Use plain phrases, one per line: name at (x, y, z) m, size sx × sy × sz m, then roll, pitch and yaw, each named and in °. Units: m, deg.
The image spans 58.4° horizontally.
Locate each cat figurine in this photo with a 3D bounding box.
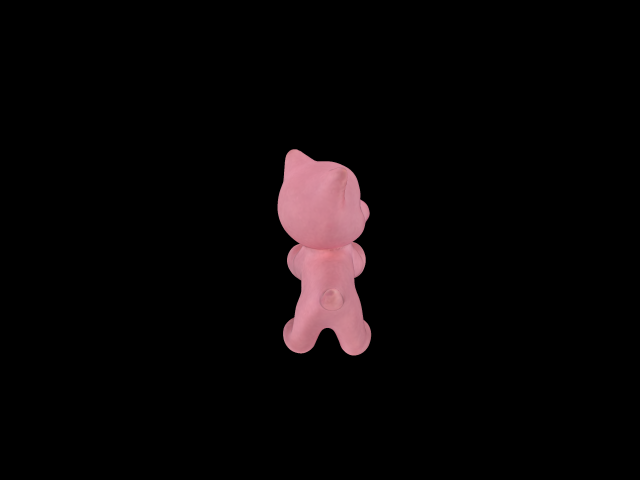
cat figurine at (0.004, 0.001, 0.400) m, size 0.067 × 0.118 × 0.127 m, roll -3°, pitch 55°, yaw -2°
